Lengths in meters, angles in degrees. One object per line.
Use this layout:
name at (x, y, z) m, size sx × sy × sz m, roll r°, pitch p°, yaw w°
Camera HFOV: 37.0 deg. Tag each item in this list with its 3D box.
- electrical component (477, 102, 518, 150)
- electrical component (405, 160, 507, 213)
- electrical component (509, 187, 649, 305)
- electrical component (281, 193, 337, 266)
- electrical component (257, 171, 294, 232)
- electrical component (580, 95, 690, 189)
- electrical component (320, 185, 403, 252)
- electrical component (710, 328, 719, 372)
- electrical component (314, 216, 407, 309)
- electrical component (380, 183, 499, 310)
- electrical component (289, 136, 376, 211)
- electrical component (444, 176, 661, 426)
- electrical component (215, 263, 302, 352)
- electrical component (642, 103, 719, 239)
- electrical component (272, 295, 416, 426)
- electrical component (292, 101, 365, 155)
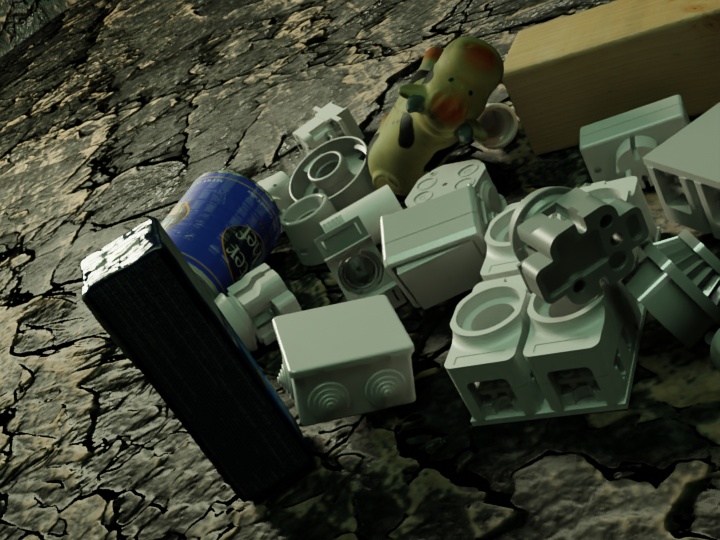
electrical component at (0.121, -0.144, 1.041) m, size 0.044 × 0.044 × 0.065 m, roll -31°, pitch 22°, yaw -3°
electrical component at (0.082, -0.052, 0.909) m, size 0.080 × 0.051 × 0.080 m, roll -23°, pitch 28°, yaw 13°
electrical component at (0.128, -0.019, 0.664) m, size 0.078 × 0.058 × 0.057 m, roll -33°, pitch 30°, yaw -8°
electrical component at (-0.042, -0.039, 1.010) m, size 0.055 × 0.047 × 0.055 m, roll -23°, pitch 28°, yaw 13°
electrical component at (-0.093, -0.059, 1.096) m, size 0.077 × 0.043 × 0.079 m, roll -36°, pitch 27°, yaw -13°
electrical component at (0.219, -0.089, 0.842) m, size 0.083 × 0.047 × 0.075 m, roll -17°, pitch 29°, yaw 22°
electrical component at (0.000, -0.039, 0.973) m, size 0.081 × 0.043 × 0.043 m, roll -30°, pitch 27°, yaw 0°
electrical component at (0.244, 0.051, 0.584) m, size 0.079 × 0.043 × 0.077 m, roll -27°, pitch 27°, yaw 4°
electrical component at (0.000, 0.000, 0.881) m, size 0.042 × 0.081 × 0.064 m, roll -29°, pitch 4°, yaw 1°
electrical component at (0.071, -0.017, 0.838) m, size 0.096 × 0.061 × 0.061 m, roll -20°, pitch 47°, yaw 18°
electrical component at (-0.019, -0.084, 1.072) m, size 0.099 × 0.064 × 0.099 m, roll -22°, pitch 41°, yaw 21°
electrical component at (0.135, 0.014, 0.734) m, size 0.105 × 0.060 × 0.186 m, roll -12°, pitch 32°, yaw 31°
electrical component at (-0.089, 0.035, 0.919) m, size 0.057 × 0.058 × 0.078 m, roll -33°, pitch 28°, yaw -12°
electrical component at (0.278, -0.059, 0.718) m, size 0.089 × 0.061 × 0.150 m, roll -35°, pitch 28°, yaw -10°
electrical component at (-0.011, 0.065, 0.776) m, size 0.100 × 0.048 × 0.099 m, roll -12°, pitch 25°, yaw -8°
electrical component at (-0.037, -0.151, 1.203) m, size 0.064 × 0.042 × 0.081 m, roll -38°, pitch 27°, yaw -8°
